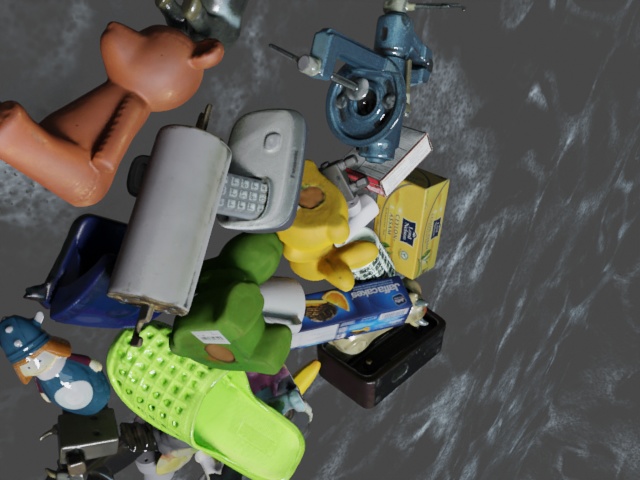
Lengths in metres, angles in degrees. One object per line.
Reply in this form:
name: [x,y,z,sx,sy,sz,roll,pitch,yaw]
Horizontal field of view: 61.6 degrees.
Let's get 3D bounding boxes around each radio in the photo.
radio: [0.117,0.195,0.987,0.229,0.131,0.073,-29,134,-32]

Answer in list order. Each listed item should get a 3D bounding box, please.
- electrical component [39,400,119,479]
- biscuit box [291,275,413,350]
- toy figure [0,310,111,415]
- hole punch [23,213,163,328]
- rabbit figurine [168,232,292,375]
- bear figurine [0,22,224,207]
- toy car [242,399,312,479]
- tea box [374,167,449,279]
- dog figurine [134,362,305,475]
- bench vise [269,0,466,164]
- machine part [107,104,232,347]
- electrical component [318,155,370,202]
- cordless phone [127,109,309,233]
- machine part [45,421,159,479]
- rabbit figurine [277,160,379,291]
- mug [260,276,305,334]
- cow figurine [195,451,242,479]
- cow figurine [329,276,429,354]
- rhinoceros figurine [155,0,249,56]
electrical component: [-0.276,0.229,0.619,0.078,0.102,0.045,-1,119,-36]
biscuit box: [0.039,0.112,0.834,0.203,0.063,0.059,-10,145,-15]
toy figure: [-0.285,0.135,0.579,0.064,0.058,0.154,-56,142,-29]
hole punch: [-0.216,0.048,0.574,0.142,0.092,0.115,18,104,-54]
rabbit figurine: [-0.099,0.064,0.639,0.121,0.159,0.170,50,41,-33]
bear figurine: [-0.188,-0.130,0.466,0.196,0.120,0.131,-56,137,-7]
toy car: [-0.090,0.357,0.930,0.202,0.056,0.073,-46,133,-18]
tea box: [0.148,-0.032,0.903,0.068,0.098,0.169,-23,127,-38]
dog figurine: [-0.140,0.235,0.758,0.219,0.108,0.191,-26,172,-9]
bench vise: [0.060,-0.215,0.679,0.240,0.129,0.223,1,110,-52]
machine part: [-0.141,-0.019,0.512,0.079,0.079,0.243,32,64,-51]
electrical component: [0.020,-0.082,0.762,0.063,0.094,0.021,59,30,-17]
cordless phone: [-0.112,-0.087,0.604,0.184,0.089,0.146,11,76,-15]
machine part: [-0.269,0.275,0.670,0.139,0.039,0.084,-35,137,11]
rabbit figurine: [-0.002,-0.002,0.742,0.122,0.162,0.173,-50,160,-30]
mug: [-0.081,0.095,0.739,0.107,0.110,0.080,9,116,-36]
cow figurine: [-0.152,0.367,0.836,0.068,0.098,0.167,23,95,-45]
cow figurine: [0.101,0.125,0.929,0.195,0.127,0.085,-32,137,-26]
rhinoceros figurine: [-0.080,-0.273,0.525,0.112,0.073,0.190,21,98,-50]
